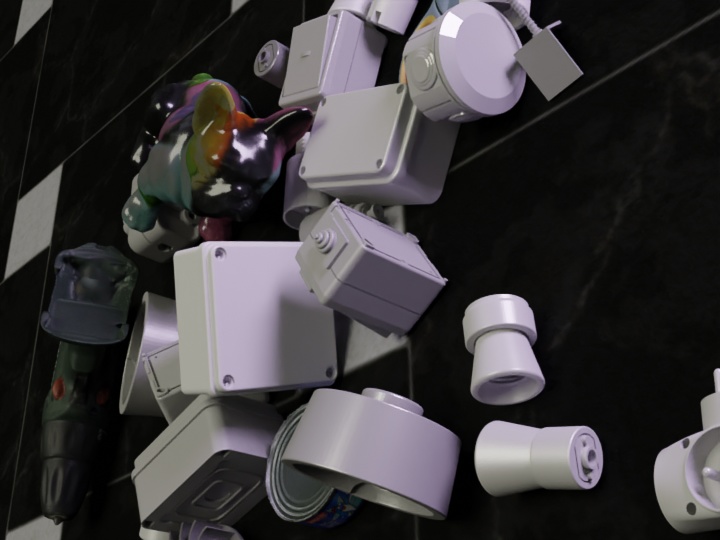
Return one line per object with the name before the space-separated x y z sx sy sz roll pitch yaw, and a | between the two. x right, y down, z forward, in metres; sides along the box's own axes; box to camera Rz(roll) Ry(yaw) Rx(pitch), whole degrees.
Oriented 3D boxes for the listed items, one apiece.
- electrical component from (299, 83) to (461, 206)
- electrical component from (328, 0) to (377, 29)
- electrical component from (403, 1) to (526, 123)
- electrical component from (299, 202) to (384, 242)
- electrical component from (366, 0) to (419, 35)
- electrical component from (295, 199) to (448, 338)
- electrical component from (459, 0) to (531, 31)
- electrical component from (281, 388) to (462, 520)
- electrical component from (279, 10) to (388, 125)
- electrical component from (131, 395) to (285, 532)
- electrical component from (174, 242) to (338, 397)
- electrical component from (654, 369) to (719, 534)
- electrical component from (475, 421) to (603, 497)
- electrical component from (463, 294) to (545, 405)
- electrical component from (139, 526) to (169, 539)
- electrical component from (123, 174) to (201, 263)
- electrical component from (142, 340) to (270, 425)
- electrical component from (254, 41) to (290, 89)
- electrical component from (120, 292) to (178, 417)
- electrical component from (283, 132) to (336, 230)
electrical component | 0.013 -0.094 0.821 0.113 0.057 0.078 2 72 51
electrical component | 0.001 -0.240 0.933 0.044 0.044 0.065 -7 61 49
electrical component | 0.074 -0.143 0.757 0.051 0.080 0.080 -13 61 54
electrical component | -0.013 -0.033 0.833 0.078 0.040 0.040 -22 54 43
electrical component | 0.029 -0.222 0.889 0.040 0.040 0.046 33 103 53
electrical component | 0.000 0.000 0.752 0.061 0.096 0.061 -53 38 18
electrical component | 0.098 -0.203 0.780 0.055 0.055 0.047 -16 62 46
electrical component | 0.011 0.109 0.672 0.108 0.108 0.060 -1 63 51
electrical component | -0.027 -0.163 0.906 0.062 0.061 0.096 -4 68 50
electrical component | -0.114 0.150 0.826 0.113 0.078 0.057 -44 44 26
electrical component | -0.077 0.035 0.795 0.056 0.109 0.108 -9 83 51
electrical component | 0.185 0.082 0.519 0.077 0.044 0.079 -24 53 42
electrical component | 0.104 0.107 0.611 0.065 0.044 0.044 -10 63 43
electrical component | 0.087 0.049 0.660 0.045 0.045 0.055 -33 47 37
electrical component | -0.158 0.218 0.872 0.048 0.048 0.062 8 84 53
electrical component | -0.195 -0.059 1.062 0.059 0.054 0.095 -32 48 37
electrical component | -0.117 0.087 0.865 0.096 0.061 0.061 -24 37 -9
electrical component | -0.061 -0.174 0.951 0.044 0.065 0.044 -28 51 40
electrical component | -0.168 0.077 0.940 0.108 0.060 0.108 -168 90 -74
electrical component | -0.040 -0.077 0.889 0.043 0.043 0.081 -26 52 41
